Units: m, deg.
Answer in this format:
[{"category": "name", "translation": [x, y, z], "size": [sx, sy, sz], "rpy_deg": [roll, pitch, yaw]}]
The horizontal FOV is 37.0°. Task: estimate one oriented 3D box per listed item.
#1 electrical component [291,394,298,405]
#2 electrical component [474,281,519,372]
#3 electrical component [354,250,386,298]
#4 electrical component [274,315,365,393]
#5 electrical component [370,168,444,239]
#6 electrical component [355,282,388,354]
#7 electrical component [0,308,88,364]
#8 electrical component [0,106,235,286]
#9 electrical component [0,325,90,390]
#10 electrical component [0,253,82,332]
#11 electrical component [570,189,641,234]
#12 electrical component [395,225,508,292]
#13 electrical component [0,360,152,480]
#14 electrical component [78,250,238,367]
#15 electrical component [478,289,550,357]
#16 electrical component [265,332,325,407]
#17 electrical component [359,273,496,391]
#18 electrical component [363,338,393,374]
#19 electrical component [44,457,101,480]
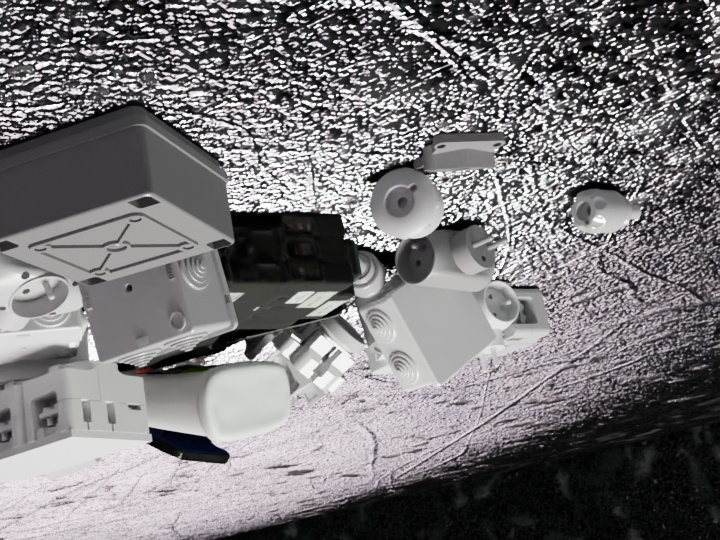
[{"category": "electrical component", "translation": [-0.101, 0.136, 1.229], "size": [0.055, 0.045, 0.045], "rpy_deg": [-10, 163, -2]}, {"category": "electrical component", "translation": [0.120, 0.060, 1.059], "size": [0.044, 0.079, 0.077], "rpy_deg": [0, 160, -33]}, {"category": "electrical component", "translation": [0.000, 0.000, 0.874], "size": [0.035, 0.035, 0.061], "rpy_deg": [-13, 161, 8]}, {"category": "electrical component", "translation": [-0.033, 0.072, 1.018], "size": [0.057, 0.058, 0.078], "rpy_deg": [-46, 117, 6]}, {"category": "electrical component", "translation": [0.038, -0.043, 0.745], "size": [0.048, 0.048, 0.062], "rpy_deg": [-17, 168, 21]}, {"category": "electrical component", "translation": [0.053, 0.049, 1.019], "size": [0.108, 0.060, 0.108], "rpy_deg": [-10, 163, -3]}, {"category": "electrical component", "translation": [-0.258, 0.038, 0.817], "size": [0.100, 0.048, 0.099], "rpy_deg": [-5, 162, -19]}, {"category": "electrical component", "translation": [-0.145, -0.039, 0.627], "size": [0.109, 0.056, 0.109], "rpy_deg": [-15, 162, 16]}, {"category": "electrical component", "translation": [-0.284, 0.073, 0.898], "size": [0.113, 0.057, 0.078], "rpy_deg": [-5, 162, -17]}, {"category": "electrical component", "translation": [-0.236, 0.015, 0.740], "size": [0.077, 0.044, 0.079], "rpy_deg": [11, 128, -51]}, {"category": "electrical component", "translation": [0.197, -0.046, 0.844], "size": [0.061, 0.035, 0.035], "rpy_deg": [-1, 161, -36]}, {"category": "electrical component", "translation": [0.083, -0.012, 0.868], "size": [0.077, 0.043, 0.079], "rpy_deg": [7, 156, -45]}, {"category": "electrical component", "translation": [-0.257, 0.123, 0.869], "size": [0.150, 0.061, 0.089], "rpy_deg": [-20, 160, 27]}, {"category": "electrical component", "translation": [-0.140, 0.011, 0.720], "size": [0.100, 0.099, 0.048], "rpy_deg": [-19, 174, 27]}, {"category": "electrical component", "translation": [0.149, 0.056, 1.112], "size": [0.056, 0.050, 0.089], "rpy_deg": [1, 159, -34]}, {"category": "electrical component", "translation": [-0.053, 0.091, 1.077], "size": [0.064, 0.081, 0.042], "rpy_deg": [-27, 172, -27]}, {"category": "electrical component", "translation": [0.057, 0.046, 0.921], "size": [0.100, 0.099, 0.048], "rpy_deg": [-33, -173, -41]}, {"category": "electrical component", "translation": [0.029, 0.075, 1.107], "size": [0.076, 0.047, 0.083], "rpy_deg": [1, 159, -34]}, {"category": "electrical component", "translation": [-0.286, 0.146, 1.056], "size": [0.060, 0.108, 0.108], "rpy_deg": [-15, 163, -7]}]
